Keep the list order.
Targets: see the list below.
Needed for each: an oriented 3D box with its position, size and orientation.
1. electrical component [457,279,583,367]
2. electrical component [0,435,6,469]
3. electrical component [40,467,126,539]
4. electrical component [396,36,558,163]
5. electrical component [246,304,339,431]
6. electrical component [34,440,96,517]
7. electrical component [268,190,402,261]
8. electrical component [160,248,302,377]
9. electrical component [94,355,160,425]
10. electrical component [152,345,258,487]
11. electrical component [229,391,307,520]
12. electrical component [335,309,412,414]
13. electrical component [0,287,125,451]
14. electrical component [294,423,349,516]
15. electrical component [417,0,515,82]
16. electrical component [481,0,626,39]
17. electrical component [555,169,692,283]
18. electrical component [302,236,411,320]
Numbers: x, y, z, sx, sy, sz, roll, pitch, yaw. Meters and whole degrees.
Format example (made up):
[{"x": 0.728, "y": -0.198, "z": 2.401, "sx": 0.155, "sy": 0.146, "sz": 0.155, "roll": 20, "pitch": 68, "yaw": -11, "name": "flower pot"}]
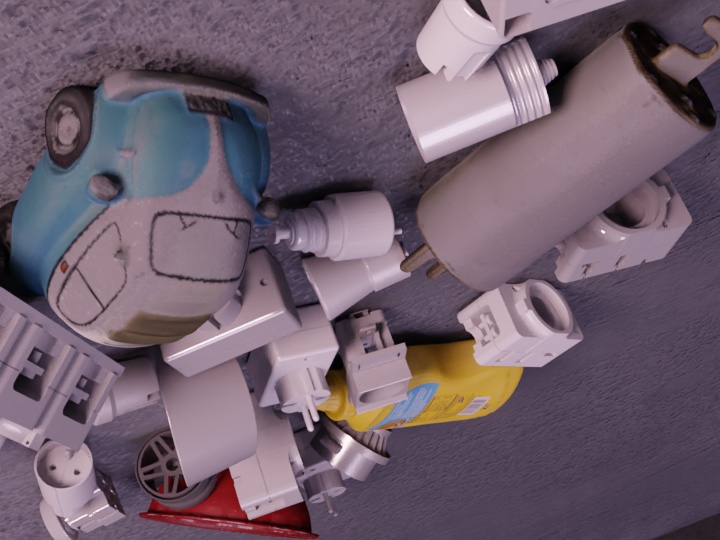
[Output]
[{"x": 0.135, "y": 0.044, "z": 0.878, "sx": 0.089, "sy": 0.050, "sz": 0.056, "roll": 6, "pitch": 144, "yaw": -44, "name": "electrical component"}, {"x": -0.266, "y": 0.109, "z": 0.693, "sx": 0.054, "sy": 0.059, "sz": 0.095, "roll": -1, "pitch": 149, "yaw": -36, "name": "electrical component"}, {"x": -0.239, "y": 0.203, "z": 0.920, "sx": 0.055, "sy": 0.048, "sz": 0.066, "roll": -27, "pitch": 155, "yaw": -4, "name": "electrical component"}, {"x": 0.064, "y": -0.091, "z": 0.564, "sx": 0.081, "sy": 0.043, "sz": 0.043, "roll": -22, "pitch": 155, "yaw": 2, "name": "electrical component"}, {"x": -0.045, "y": 0.079, "z": 0.783, "sx": 0.047, "sy": 0.075, "sz": 0.083, "roll": -10, "pitch": 153, "yaw": -21, "name": "electrical component"}, {"x": -0.232, "y": 0.166, "z": 0.853, "sx": 0.043, "sy": 0.043, "sz": 0.081, "roll": -13, "pitch": 154, "yaw": -17, "name": "electrical component"}, {"x": -0.016, "y": -0.025, "z": 0.638, "sx": 0.078, "sy": 0.040, "sz": 0.040, "roll": -7, "pitch": 152, "yaw": -27, "name": "electrical component"}, {"x": -0.090, "y": 0.021, "z": 0.665, "sx": 0.083, "sy": 0.047, "sz": 0.075, "roll": -23, "pitch": 155, "yaw": 5, "name": "electrical component"}, {"x": -0.166, "y": 0.081, "z": 0.739, "sx": 0.046, "sy": 0.040, "sz": 0.040, "roll": -15, "pitch": 155, "yaw": -24, "name": "electrical component"}, {"x": -0.112, "y": 0.093, "z": 0.737, "sx": 0.064, "sy": 0.099, "sz": 0.099, "roll": -16, "pitch": 155, "yaw": -24, "name": "electrical component"}, {"x": -0.079, "y": 0.148, "z": 0.878, "sx": 0.056, "sy": 0.089, "sz": 0.050, "roll": -18, "pitch": 155, "yaw": -5, "name": "electrical component"}, {"x": 0.008, "y": 0.068, "z": 0.814, "sx": 0.042, "sy": 0.063, "sz": 0.081, "roll": -15, "pitch": 154, "yaw": -10, "name": "electrical component"}, {"x": -0.202, "y": 0.041, "z": 0.553, "sx": 0.061, "sy": 0.089, "sz": 0.150, "roll": -64, "pitch": 158, "yaw": -14, "name": "electrical component"}, {"x": -0.037, "y": 0.197, "z": 1.024, "sx": 0.047, "sy": 0.075, "sz": 0.083, "roll": -22, "pitch": 155, "yaw": 3, "name": "electrical component"}, {"x": 0.052, "y": -0.116, "z": 0.511, "sx": 0.040, "sy": 0.040, "sz": 0.046, "roll": -6, "pitch": 157, "yaw": -28, "name": "electrical component"}, {"x": 0.098, "y": -0.160, "z": 0.437, "sx": 0.109, "sy": 0.056, "sz": 0.108, "roll": -19, "pitch": 155, "yaw": -4, "name": "electrical component"}, {"x": 0.179, "y": -0.034, "z": 0.758, "sx": 0.089, "sy": 0.050, "sz": 0.055, "roll": -13, "pitch": 154, "yaw": -16, "name": "electrical component"}, {"x": 0.000, "y": 0.000, "z": 0.702, "sx": 0.065, "sy": 0.044, "sz": 0.044, "roll": -24, "pitch": 155, "yaw": -4, "name": "electrical component"}]
